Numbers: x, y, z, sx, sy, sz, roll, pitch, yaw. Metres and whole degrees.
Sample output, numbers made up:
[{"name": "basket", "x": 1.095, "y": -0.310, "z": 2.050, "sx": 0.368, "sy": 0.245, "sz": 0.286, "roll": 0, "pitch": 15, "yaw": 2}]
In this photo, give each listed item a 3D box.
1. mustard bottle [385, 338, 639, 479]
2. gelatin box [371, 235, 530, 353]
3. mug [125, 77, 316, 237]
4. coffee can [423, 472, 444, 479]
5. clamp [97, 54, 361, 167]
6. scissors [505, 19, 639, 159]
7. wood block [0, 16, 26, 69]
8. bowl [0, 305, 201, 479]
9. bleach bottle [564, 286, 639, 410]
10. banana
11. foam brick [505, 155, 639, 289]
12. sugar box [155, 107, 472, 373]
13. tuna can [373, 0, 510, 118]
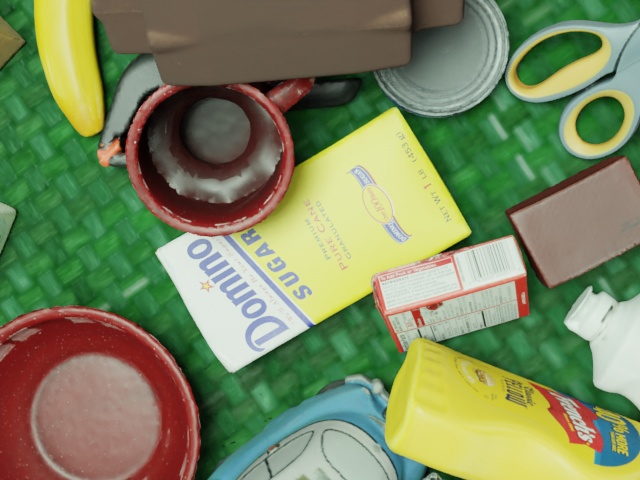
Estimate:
[{"name": "mustard bottle", "x": 0.136, "y": 0.120, "z": 0.621, "sx": 0.191, "sy": 0.096, "sz": 0.058, "roll": 21, "pitch": 107, "yaw": -1}, {"name": "gelatin box", "x": 0.080, "y": 0.034, "z": 0.648, "sx": 0.089, "sy": 0.073, "sz": 0.030, "roll": -16, "pitch": 64, "yaw": 6}, {"name": "mug", "x": -0.052, "y": -0.066, "z": 0.620, "sx": 0.117, "sy": 0.081, "sz": 0.093, "roll": -38, "pitch": 107, "yaw": 12}, {"name": "coffee can", "x": 0.098, "y": 0.208, "z": 0.584, "sx": 0.140, "sy": 0.103, "sz": 0.103, "roll": 31, "pitch": 94, "yaw": 2}, {"name": "clamp", "x": -0.073, "y": -0.109, "z": 0.674, "sx": 0.171, "sy": 0.039, "sz": 0.120, "roll": -26, "pitch": 89, "yaw": 5}, {"name": "scissors", "x": 0.205, "y": -0.107, "z": 0.619, "sx": 0.202, "sy": 0.016, "sz": 0.096, "roll": -14, "pitch": 107, "yaw": 34}, {"name": "wood block", "x": -0.299, "y": -0.086, "z": 0.669, "sx": 0.090, "sy": 0.091, "sz": 0.206, "roll": 45, "pitch": 95, "yaw": 2}, {"name": "bowl", "x": -0.150, "y": 0.120, "z": 0.681, "sx": 0.162, "sy": 0.055, "sz": 0.162, "roll": 0, "pitch": 92, "yaw": 5}, {"name": "bleach bottle", "x": 0.254, "y": 0.119, "z": 0.644, "sx": 0.251, "sy": 0.068, "sz": 0.102, "roll": 35, "pitch": 94, "yaw": 5}, {"name": "banana", "x": -0.147, "y": -0.168, "z": 0.679, "sx": 0.069, "sy": 0.037, "sz": 0.198, "roll": 17, "pitch": 93, "yaw": 5}, {"name": "foam brick", "x": 0.159, "y": -0.011, "z": 0.652, "sx": 0.078, "sy": 0.051, "sz": 0.053, "roll": -27, "pitch": 91, "yaw": 5}, {"name": "sugar box", "x": -0.004, "y": 0.001, "z": 0.669, "sx": 0.176, "sy": 0.048, "sz": 0.093, "roll": -31, "pitch": 90, "yaw": 4}, {"name": "tuna can", "x": 0.073, "y": -0.119, "z": 0.663, "sx": 0.086, "sy": 0.033, "sz": 0.086, "roll": 0, "pitch": 92, "yaw": 5}]
